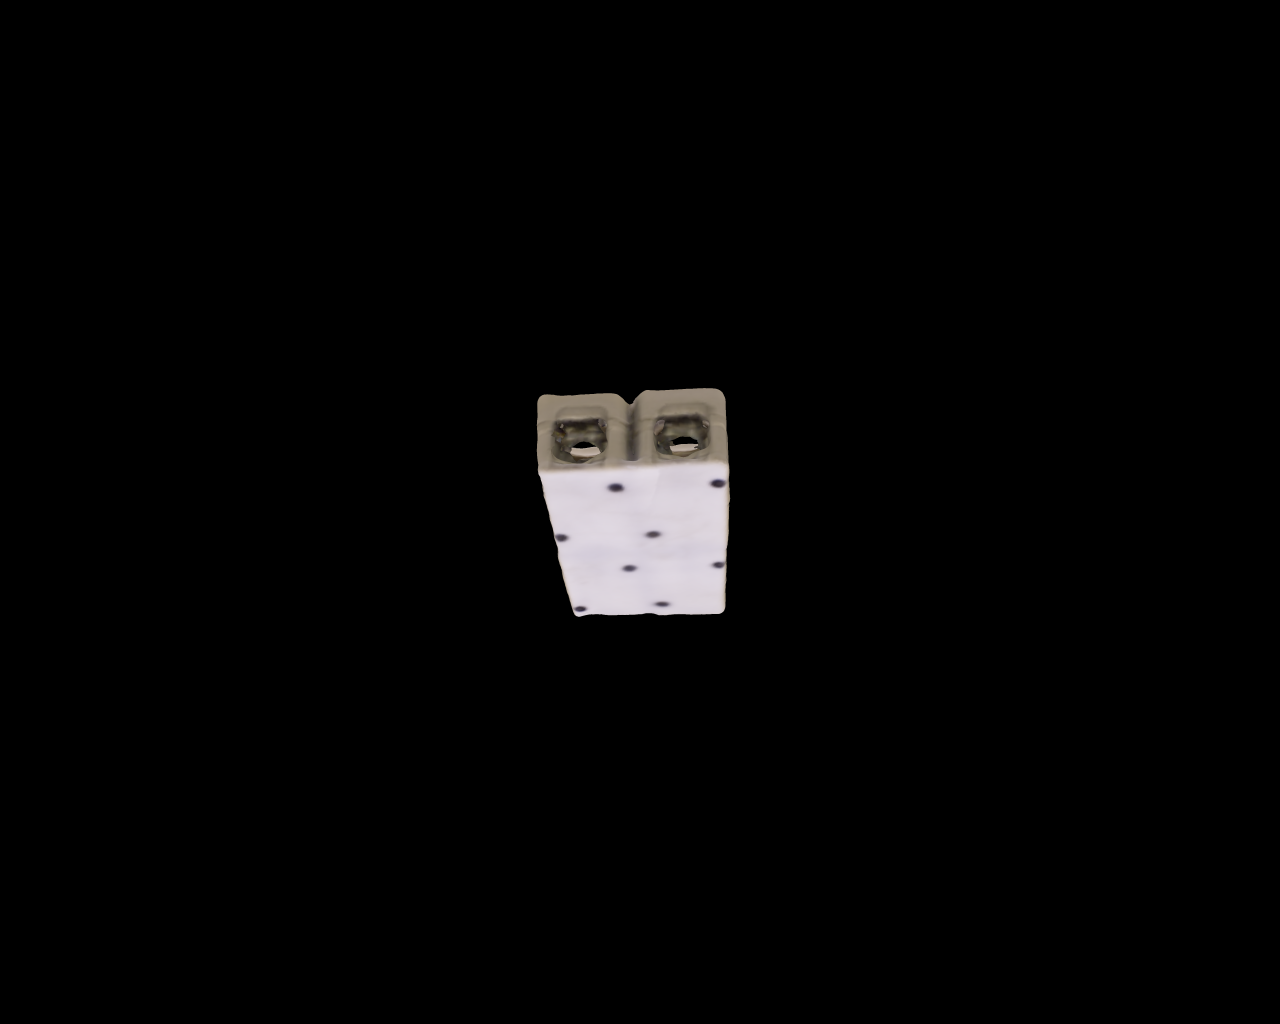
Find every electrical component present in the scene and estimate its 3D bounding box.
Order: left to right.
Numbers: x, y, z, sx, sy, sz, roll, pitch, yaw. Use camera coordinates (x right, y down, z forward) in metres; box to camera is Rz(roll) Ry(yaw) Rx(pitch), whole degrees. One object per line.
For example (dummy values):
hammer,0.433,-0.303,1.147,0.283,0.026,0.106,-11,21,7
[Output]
electrical component,0.001,-0.003,0.650,0.105,0.060,0.186,-2,-31,3
